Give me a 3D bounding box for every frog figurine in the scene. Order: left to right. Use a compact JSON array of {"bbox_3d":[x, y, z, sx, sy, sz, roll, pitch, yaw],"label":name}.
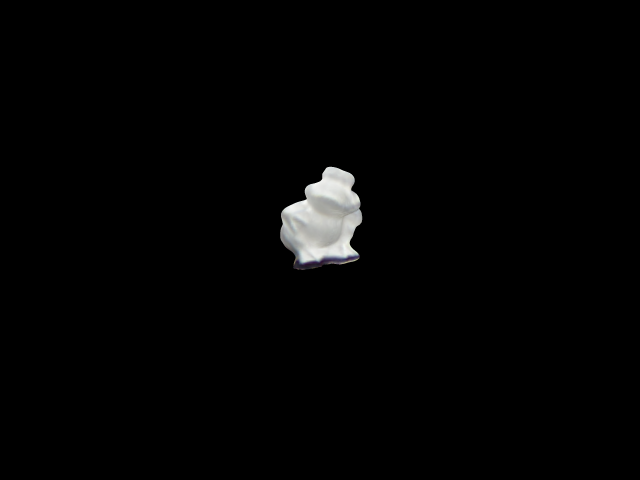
[{"bbox_3d":[0.003,-0.043,0.850,0.137,0.158,0.124,-1,12,-4],"label":"frog figurine"}]
